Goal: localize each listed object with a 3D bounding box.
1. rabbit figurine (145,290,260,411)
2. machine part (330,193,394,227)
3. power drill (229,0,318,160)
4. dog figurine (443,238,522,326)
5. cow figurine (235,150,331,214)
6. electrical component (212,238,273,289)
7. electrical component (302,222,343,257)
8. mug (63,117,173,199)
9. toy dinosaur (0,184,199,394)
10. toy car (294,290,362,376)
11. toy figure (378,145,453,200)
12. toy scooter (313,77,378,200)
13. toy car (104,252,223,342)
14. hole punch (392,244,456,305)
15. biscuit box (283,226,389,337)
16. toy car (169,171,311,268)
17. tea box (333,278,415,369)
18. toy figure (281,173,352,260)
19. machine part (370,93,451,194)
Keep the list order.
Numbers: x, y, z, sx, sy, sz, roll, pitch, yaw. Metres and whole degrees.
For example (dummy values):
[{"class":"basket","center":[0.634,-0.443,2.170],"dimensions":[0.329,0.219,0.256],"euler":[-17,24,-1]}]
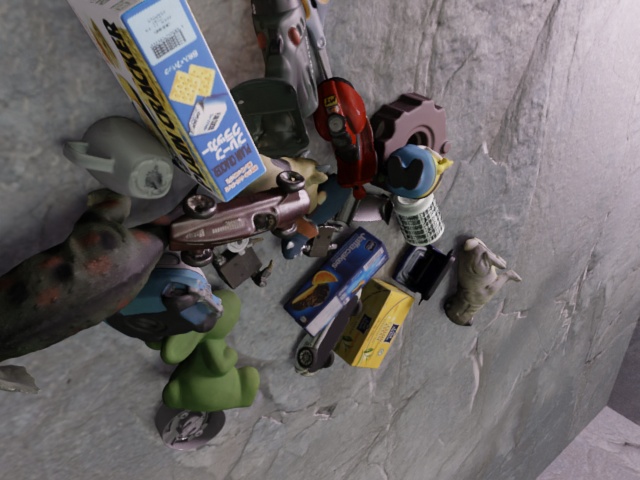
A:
[{"class":"rabbit figurine","center":[-0.176,0.156,0.799],"dimensions":[0.159,0.121,0.170],"euler":[8,90,-38]},{"class":"machine part","center":[0.076,-0.061,0.938],"dimensions":[0.139,0.039,0.084],"euler":[7,103,-44]},{"class":"power drill","center":[-0.055,-0.214,0.630],"dimensions":[0.086,0.207,0.231],"euler":[-9,139,6]},{"class":"dog figurine","center":[0.340,0.101,1.251],"dimensions":[0.172,0.121,0.190],"euler":[39,105,-15]},{"class":"cow figurine","center":[-0.070,-0.092,0.752],"dimensions":[0.127,0.086,0.194],"euler":[-52,137,3]},{"class":"electrical component","center":[-0.116,0.034,0.808],"dimensions":[0.078,0.045,0.102],"euler":[-38,134,-22]},{"class":"electrical component","center":[-0.002,-0.003,0.910],"dimensions":[0.094,0.021,0.063],"euler":[-1,114,-43]},{"class":"mug","center":[-0.217,-0.088,0.593],"dimensions":[0.109,0.107,0.080],"euler":[8,107,-48]},{"class":"toy dinosaur","center":[-0.267,0.051,0.568],"dimensions":[0.405,0.192,0.131],"euler":[-36,136,-21]},{"class":"toy car","center":[0.015,0.165,1.003],"dimensions":[0.073,0.056,0.201],"euler":[18,102,-54]},{"class":"toy figure","center":[0.143,-0.102,0.834],"dimensions":[0.089,0.082,0.180],"euler":[-57,170,22]},{"class":"toy scooter","center":[0.041,-0.138,0.789],"dimensions":[0.075,0.135,0.183],"euler":[-13,140,15]},{"class":"toy car","center":[-0.204,0.065,0.693],"dimensions":[0.109,0.162,0.103],"euler":[55,30,-50]},{"class":"hole punch","center":[0.215,0.060,1.119],"dimensions":[0.142,0.092,0.115],"euler":[-60,168,-1]},{"class":"biscuit box","center":[0.031,0.072,0.940],"dimensions":[0.202,0.063,0.059],"euler":[-46,149,-8]},{"class":"toy car","center":[-0.092,-0.025,0.672],"dimensions":[0.202,0.053,0.089],"euler":[-21,140,-40]},{"class":"tea box","center":[0.107,0.168,1.081],"dimensions":[0.098,0.068,0.169],"euler":[19,99,-47]},{"class":"toy figure","center":[-0.013,-0.036,0.855],"dimensions":[0.154,0.058,0.064],"euler":[-49,131,-3]},{"class":"machine part","center":[0.153,-0.163,0.935],"dimensions":[0.179,0.056,0.179],"euler":[-21,126,-32]}]
